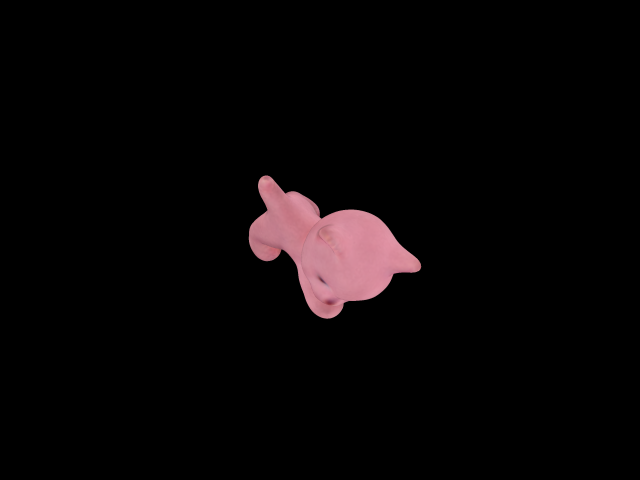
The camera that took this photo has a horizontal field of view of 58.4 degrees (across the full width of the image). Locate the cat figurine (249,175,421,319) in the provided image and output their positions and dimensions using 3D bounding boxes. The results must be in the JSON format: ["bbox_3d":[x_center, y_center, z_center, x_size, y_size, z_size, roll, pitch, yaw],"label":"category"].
[{"bbox_3d":[0.004,0.001,0.400,0.127,0.118,0.067,41,75,14],"label":"cat figurine"}]
